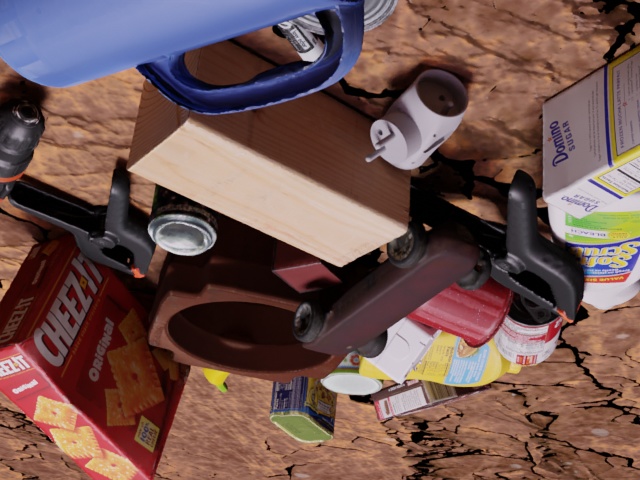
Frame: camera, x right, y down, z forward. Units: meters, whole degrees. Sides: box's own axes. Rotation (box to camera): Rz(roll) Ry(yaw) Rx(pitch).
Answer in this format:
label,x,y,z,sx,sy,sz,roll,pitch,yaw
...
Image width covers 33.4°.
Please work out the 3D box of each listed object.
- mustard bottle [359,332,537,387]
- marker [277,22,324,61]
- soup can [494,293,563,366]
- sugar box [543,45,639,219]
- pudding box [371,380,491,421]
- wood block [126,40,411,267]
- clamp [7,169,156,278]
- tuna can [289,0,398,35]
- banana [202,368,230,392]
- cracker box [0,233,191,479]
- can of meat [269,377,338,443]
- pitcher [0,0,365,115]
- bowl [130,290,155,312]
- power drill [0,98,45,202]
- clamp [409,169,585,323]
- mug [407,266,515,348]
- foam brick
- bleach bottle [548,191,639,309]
label,x,y,z,sx,sy,sz,roll,pitch,yaw
mustard bottle,0.142,0.116,1.154,0.191,0.058,0.096,7,128,-3
marker,-0.031,-0.164,0.738,0.020,0.020,0.121,-11,147,27
soup can,0.208,0.076,1.067,0.068,0.068,0.102,2,151,7
sugar box,0.233,-0.091,0.744,0.048,0.093,0.177,23,147,-26
pudding box,0.130,0.177,1.246,0.113,0.039,0.090,-3,161,-42
wood block,-0.034,-0.067,0.836,0.205,0.091,0.090,25,144,-30
clamp,-0.198,-0.016,1.010,0.120,0.039,0.171,-4,153,28
tuna can,0.010,-0.174,0.697,0.086,0.033,0.086,5,151,2
banana,-0.081,0.135,1.256,0.069,0.037,0.198,20,148,-37
cracker box,-0.228,0.122,1.072,0.072,0.164,0.213,-18,125,26
can of meat,-0.018,0.190,1.292,0.058,0.084,0.102,-10,147,26
pitcher,-0.088,-0.161,0.634,0.243,0.149,0.144,-13,147,35
bowl,-0.224,0.115,1.227,0.162,0.055,0.162,4,151,2
power drill,-0.336,-0.089,0.886,0.187,0.057,0.185,21,147,-24
clamp,0.167,0.005,0.904,0.209,0.036,0.165,38,160,-25
mug,0.131,0.036,1.003,0.081,0.093,0.117,21,116,-16
foam brick,-0.006,0.001,0.965,0.051,0.078,0.053,-12,149,28
bleach bottle,0.252,-0.004,0.924,0.103,0.068,0.250,3,153,18
